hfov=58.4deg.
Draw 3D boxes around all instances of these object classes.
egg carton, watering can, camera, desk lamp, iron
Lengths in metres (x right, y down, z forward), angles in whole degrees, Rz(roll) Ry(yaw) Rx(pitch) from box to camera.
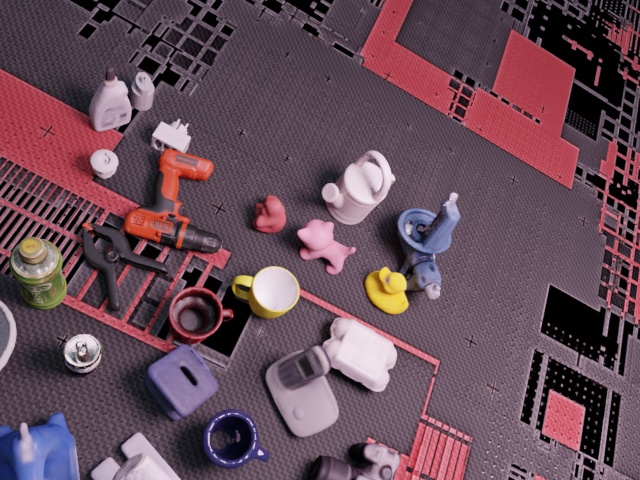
[{"bbox_3d":[0.076,0.222,1.114,0.150,0.069,0.107,30,61,-7],"label":"egg carton"},{"bbox_3d":[0.084,-0.109,1.181,0.101,0.193,0.173,46,61,2],"label":"watering can"},{"bbox_3d":[0.058,0.419,1.009,0.137,0.100,0.143,28,62,-8],"label":"camera"},{"bbox_3d":[-0.240,0.389,0.840,0.203,0.213,0.118,48,61,3],"label":"desk lamp"},{"bbox_3d":[-0.404,0.384,0.820,0.119,0.141,0.258,-9,73,-24],"label":"iron"}]

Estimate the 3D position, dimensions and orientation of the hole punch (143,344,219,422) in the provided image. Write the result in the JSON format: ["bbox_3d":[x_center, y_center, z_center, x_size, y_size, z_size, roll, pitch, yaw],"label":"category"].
[{"bbox_3d":[-0.234,0.237,0.974,0.101,0.091,0.108,-38,86,-29],"label":"hole punch"}]

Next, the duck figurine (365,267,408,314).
[{"bbox_3d":[0.149,0.100,1.183,0.078,0.086,0.104,-37,85,-29],"label":"duck figurine"}]

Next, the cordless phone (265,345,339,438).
[{"bbox_3d":[-0.015,0.259,0.997,0.094,0.184,0.147,-26,80,-28],"label":"cordless phone"}]

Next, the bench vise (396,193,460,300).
[{"bbox_3d":[0.239,0.007,1.179,0.122,0.219,0.207,-16,76,-26],"label":"bench vise"}]

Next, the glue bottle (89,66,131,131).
[{"bbox_3d":[-0.392,-0.269,1.072,0.078,0.173,0.037,-24,79,-27],"label":"glue bottle"}]

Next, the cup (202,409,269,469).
[{"bbox_3d":[-0.146,0.342,0.964,0.118,0.094,0.092,29,62,-8],"label":"cup"}]

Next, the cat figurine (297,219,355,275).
[{"bbox_3d":[0.011,0.004,1.150,0.128,0.117,0.067,26,62,-10],"label":"cat figurine"}]

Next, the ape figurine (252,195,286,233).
[{"bbox_3d":[-0.099,-0.056,1.146,0.076,0.092,0.078,45,61,1],"label":"ape figurine"}]

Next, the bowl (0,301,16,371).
[{"bbox_3d":[-0.561,0.160,0.887,0.168,0.074,0.167,8,66,-18],"label":"bowl"}]
